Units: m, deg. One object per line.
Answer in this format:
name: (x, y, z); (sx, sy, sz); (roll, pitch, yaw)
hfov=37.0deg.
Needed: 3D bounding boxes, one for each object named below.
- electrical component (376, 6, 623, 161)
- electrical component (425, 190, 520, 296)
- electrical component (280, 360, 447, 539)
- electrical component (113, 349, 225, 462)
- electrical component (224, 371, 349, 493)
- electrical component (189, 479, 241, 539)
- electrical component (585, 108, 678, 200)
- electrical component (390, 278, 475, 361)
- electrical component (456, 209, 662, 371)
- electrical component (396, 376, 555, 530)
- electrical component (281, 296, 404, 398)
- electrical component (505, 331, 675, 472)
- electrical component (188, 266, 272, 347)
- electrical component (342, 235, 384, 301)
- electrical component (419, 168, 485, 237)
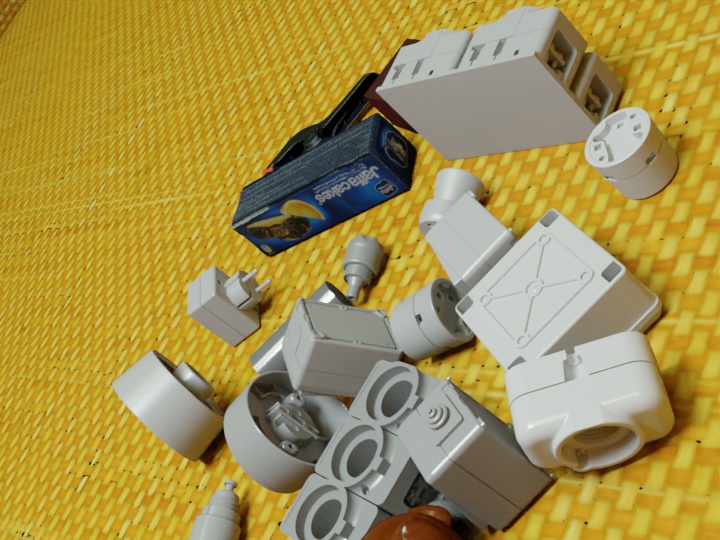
electrical component: (0.120, -0.159, 0.933); (0.186, 0.105, 0.060); (-2, 56, 50)
electrical component: (0.096, -0.013, 0.855); (0.061, 0.062, 0.096); (-47, 32, 6)
electrical component: (0.016, 0.148, 0.790); (0.089, 0.062, 0.150); (13, 68, 55)
electrical component: (-0.172, 0.121, 1.011); (0.060, 0.108, 0.108); (-46, 32, -5)
electrical component: (-0.058, 0.129, 0.871); (0.064, 0.099, 0.099); (-41, 33, 26)
electrical component: (-0.120, 0.215, 0.908); (0.040, 0.040, 0.078); (-19, 44, 40)
electrical component: (0.205, -0.086, 0.808); (0.055, 0.047, 0.055); (-32, 37, 27)
electrical component: (0.057, 0.041, 0.857); (0.047, 0.055, 0.055); (-31, 37, 34)
electrical component: (0.139, 0.027, 0.766); (0.108, 0.056, 0.108); (-46, 32, 7)
electrical component: (0.069, 0.122, 0.717); (0.061, 0.096, 0.061); (-47, 32, 7)
electrical component: (-0.011, 0.069, 0.887); (0.061, 0.096, 0.061); (-115, 40, -55)
electrical component: (0.145, 0.086, 0.681); (0.095, 0.053, 0.059); (-19, 48, 15)
electrical component: (-0.124, 0.026, 1.082); (0.077, 0.066, 0.047); (-37, 35, 20)
electrical component: (0.000, 0.000, 0.986); (0.035, 0.035, 0.061); (-14, 49, 43)
electrical component: (0.079, -0.054, 0.933); (0.045, 0.045, 0.055); (-7, 53, 48)
